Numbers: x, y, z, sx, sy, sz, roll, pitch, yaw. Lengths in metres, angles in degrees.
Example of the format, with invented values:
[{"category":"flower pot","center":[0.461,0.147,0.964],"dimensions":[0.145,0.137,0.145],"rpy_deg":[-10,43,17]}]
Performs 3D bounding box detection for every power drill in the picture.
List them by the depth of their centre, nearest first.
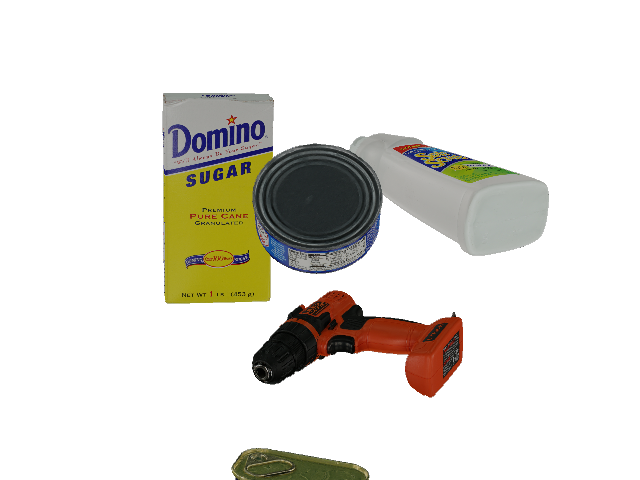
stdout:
[{"category":"power drill","center":[0.042,0.111,1.117],"dimensions":[0.188,0.057,0.184],"rpy_deg":[10,25,26]}]

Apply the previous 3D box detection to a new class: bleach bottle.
[{"category":"bleach bottle","center":[0.103,-0.059,1.048],"dimensions":[0.102,0.068,0.251],"rpy_deg":[-9,23,-31]}]

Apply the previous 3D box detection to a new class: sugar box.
[{"category":"sugar box","center":[-0.088,-0.036,0.910],"dimensions":[0.093,0.176,0.048],"rpy_deg":[-2,16,-10]}]

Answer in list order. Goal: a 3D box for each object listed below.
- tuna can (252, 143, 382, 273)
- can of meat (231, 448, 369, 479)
[{"category":"tuna can","center":[-0.002,-0.021,0.712],"dimensions":[0.086,0.086,0.034],"rpy_deg":[0,-33,1]},{"category":"can of meat","center":[-0.019,0.213,0.812],"dimensions":[0.102,0.084,0.057],"rpy_deg":[8,14,10]}]
